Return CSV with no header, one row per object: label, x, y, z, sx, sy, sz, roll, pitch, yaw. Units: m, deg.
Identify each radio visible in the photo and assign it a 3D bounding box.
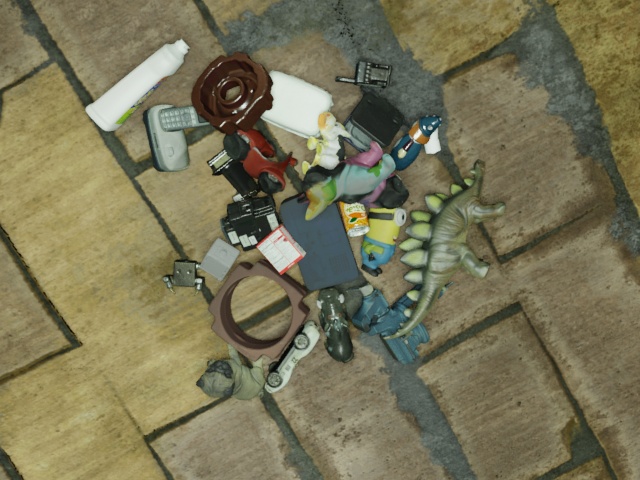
radio,-0.003,-0.004,1.253,0.131,0.073,0.229,-19,99,3

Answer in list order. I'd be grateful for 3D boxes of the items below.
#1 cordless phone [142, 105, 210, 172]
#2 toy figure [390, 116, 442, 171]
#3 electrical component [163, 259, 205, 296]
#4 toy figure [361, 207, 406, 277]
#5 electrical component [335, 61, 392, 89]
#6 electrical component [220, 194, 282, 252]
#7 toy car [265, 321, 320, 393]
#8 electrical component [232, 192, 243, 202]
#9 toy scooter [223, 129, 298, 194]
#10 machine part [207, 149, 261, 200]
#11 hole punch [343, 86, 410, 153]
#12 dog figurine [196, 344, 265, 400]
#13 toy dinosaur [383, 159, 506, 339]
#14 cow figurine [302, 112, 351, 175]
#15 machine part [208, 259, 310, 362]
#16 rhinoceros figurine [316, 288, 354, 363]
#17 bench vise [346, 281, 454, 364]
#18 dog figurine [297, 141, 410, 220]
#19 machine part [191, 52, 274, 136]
cordless phone,-0.295,-0.234,1.207,0.184,0.089,0.146,-14,100,-18
toy figure,0.211,-0.221,1.197,0.058,0.064,0.154,27,128,-12
electrical component,-0.318,0.088,1.273,0.102,0.045,0.078,9,101,-3
toy figure,0.140,-0.009,1.252,0.089,0.082,0.180,19,101,-7
electrical component,0.095,-0.366,1.191,0.119,0.075,0.047,8,100,0
electrical component,-0.155,-0.037,1.222,0.134,0.058,0.114,-16,135,-2
toy car,-0.069,0.283,1.300,0.056,0.073,0.201,34,97,-6
electrical component,-0.176,-0.087,1.257,0.094,0.021,0.063,-29,99,4
toy scooter,-0.122,-0.188,1.204,0.184,0.135,0.075,49,135,9
machine part,-0.193,-0.149,1.229,0.084,0.039,0.139,-41,81,-5
hole punch,0.115,-0.257,1.212,0.142,0.092,0.116,36,63,-4
dog figurine,-0.198,0.337,1.248,0.172,0.191,0.121,33,98,-9
toy dinosaur,0.281,0.020,1.209,0.199,0.105,0.471,19,77,5
cow figurine,0.025,-0.203,1.190,0.098,0.068,0.167,-6,133,-28
machine part,-0.139,0.161,1.254,0.201,0.087,0.201,36,97,3
rhinoceros figurine,0.033,0.200,1.270,0.073,0.112,0.190,-10,109,2
bench vise,0.199,0.161,1.270,0.240,0.129,0.223,-36,90,-16
dog figurine,0.063,-0.104,1.156,0.219,0.109,0.191,-30,131,5
machine part,-0.185,-0.310,1.146,0.180,0.056,0.179,-5,74,17
